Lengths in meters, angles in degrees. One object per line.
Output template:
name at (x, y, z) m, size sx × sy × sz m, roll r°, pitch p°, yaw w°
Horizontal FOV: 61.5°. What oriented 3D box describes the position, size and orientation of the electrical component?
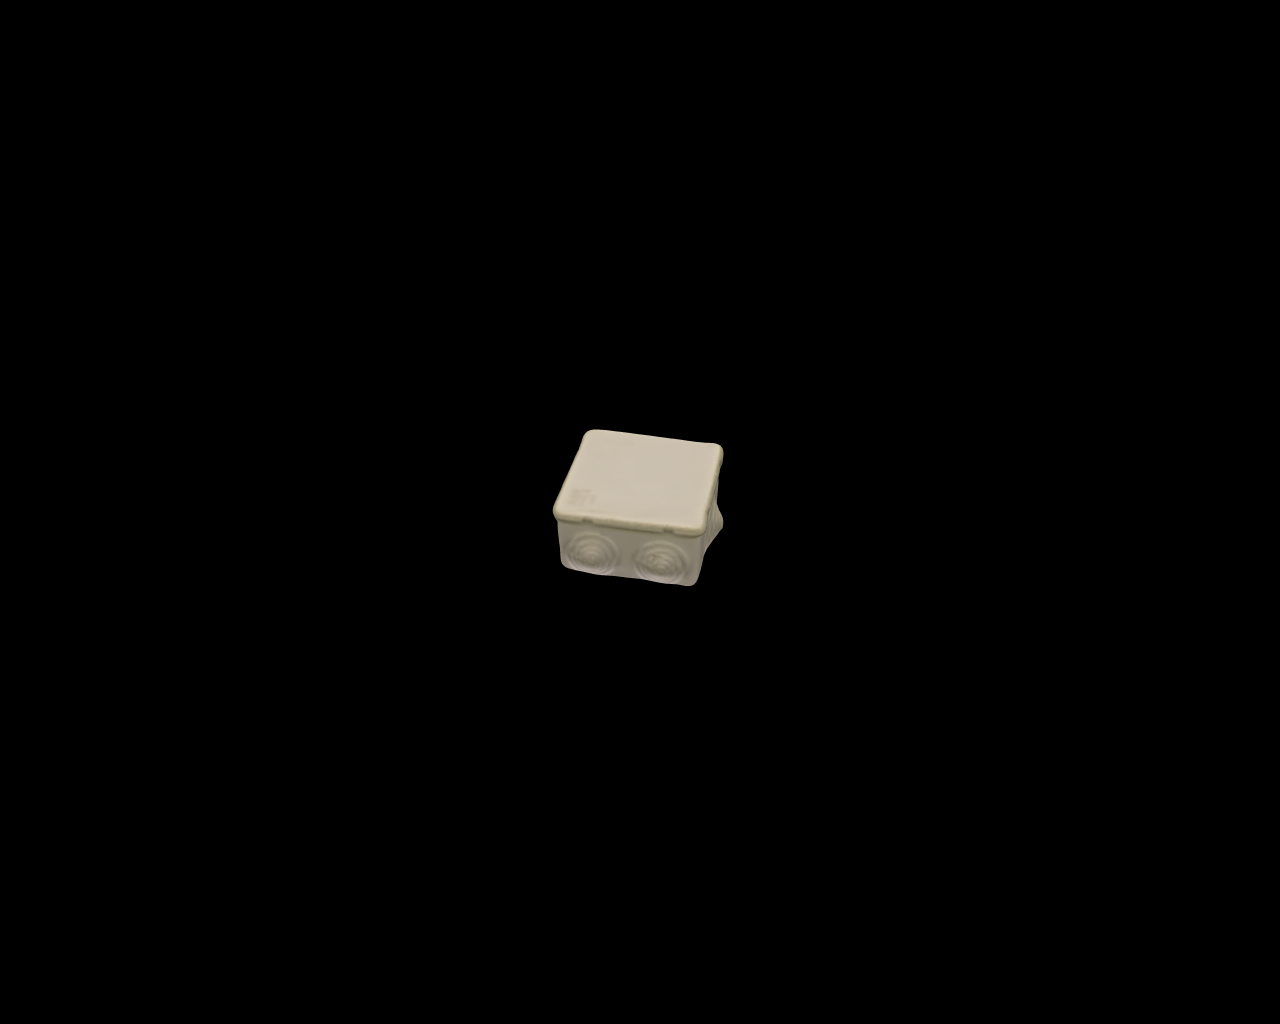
electrical component at (0.001, -0.003, 0.650) m, size 0.100 × 0.048 × 0.100 m, roll 7°, pitch 40°, yaw 9°
